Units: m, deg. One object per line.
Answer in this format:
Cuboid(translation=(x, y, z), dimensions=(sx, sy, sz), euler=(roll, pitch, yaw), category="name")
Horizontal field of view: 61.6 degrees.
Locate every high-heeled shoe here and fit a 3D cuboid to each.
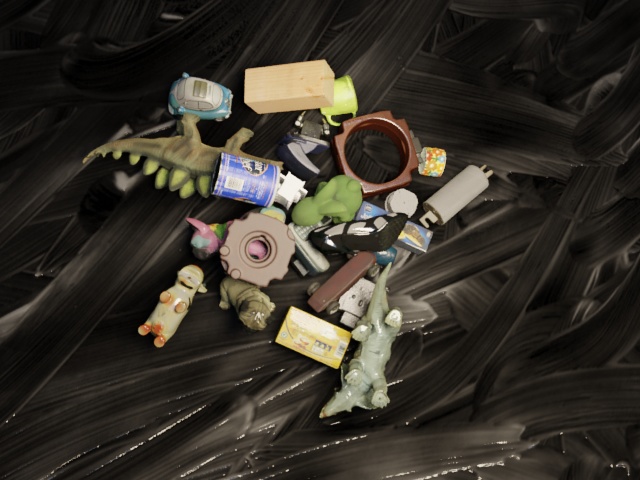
Cuboid(translation=(0.096, -0.026, 1.322), dimensions=(0.249, 0.145, 0.086), euler=(-29, 131, -37), category="high-heeled shoe")

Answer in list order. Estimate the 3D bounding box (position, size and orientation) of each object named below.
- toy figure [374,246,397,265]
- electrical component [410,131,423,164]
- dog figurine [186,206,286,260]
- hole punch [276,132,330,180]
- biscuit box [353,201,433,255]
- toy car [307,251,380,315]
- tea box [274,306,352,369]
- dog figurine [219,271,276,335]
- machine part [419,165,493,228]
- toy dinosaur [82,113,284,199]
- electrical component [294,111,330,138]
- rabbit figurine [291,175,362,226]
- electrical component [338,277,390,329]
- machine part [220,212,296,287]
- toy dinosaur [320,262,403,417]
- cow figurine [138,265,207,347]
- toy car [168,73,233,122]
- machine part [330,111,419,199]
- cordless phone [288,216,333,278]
Cuboid(translation=(0.119, 0.023, 1.377), dimensions=(0.154, 0.058, 0.064), euler=(19, 75, 0), category="toy figure")
Cuboid(translation=(0.247, -0.239, 1.421), dimensions=(0.021, 0.063, 0.094), euler=(-16, 77, -13), category="electrical component")
Cuboid(translation=(-0.213, -0.023, 1.314), dimensions=(0.219, 0.108, 0.191), euler=(22, 82, -2), category="dog figurine")
Cuboid(translation=(-0.050, -0.210, 1.349), dimensions=(0.116, 0.142, 0.092), euler=(16, 85, -17), category="hole punch")
Cuboid(translation=(0.185, -0.030, 1.388), dimensions=(0.203, 0.063, 0.059), euler=(23, 79, -5), category="biscuit box")
Cuboid(translation=(0.056, 0.100, 1.308), dimensions=(0.202, 0.053, 0.089), euler=(-43, 65, -13), category="toy car")
Cuboid(translation=(-0.018, 0.239, 1.325), dimensions=(0.170, 0.068, 0.098), euler=(26, 80, -3), category="tea box")
Cuboid(translation=(-0.176, 0.132, 1.256), dimensions=(0.172, 0.190, 0.121), euler=(44, 80, 1), category="dog figurine")
Cuboid(translation=(0.357, -0.119, 1.415), dimensions=(0.243, 0.079, 0.079), euler=(-38, 89, -9), category="machine part")
Cuboid(translation=(-0.324, -0.205, 1.320), dimensions=(0.472, 0.105, 0.198), euler=(10, 82, -7), category="toy dinosaur")
Cuboid(translation=(-0.026, -0.285, 1.400), dimensions=(0.102, 0.045, 0.078), euler=(22, 79, -4), category="electrical component")
Cuboid(translation=(0.017, -0.080, 1.293), dimensions=(0.170, 0.159, 0.121), euler=(-28, 92, -26), category="rabbit figurine")
Cuboid(translation=(0.100, 0.159, 1.357), dimensions=(0.115, 0.058, 0.134), euler=(24, 80, -2), category="electrical component")
Cuboid(translation=(-0.142, 0.022, 1.233), dimensions=(0.179, 0.056, 0.179), euler=(0, 87, -7), category="machine part")
Cuboid(translation=(0.122, 0.248, 1.268), dimensions=(0.131, 0.192, 0.404), euler=(18, 91, -1), category="toy dinosaur")
Cuboid(translation=(-0.339, 0.147, 1.279), dimensions=(0.085, 0.127, 0.195), euler=(32, 94, -2), category="cow figurine")
Cuboid(translation=(-0.302, -0.356, 1.344), dimensions=(0.162, 0.103, 0.109), euler=(8, 83, -5), category="toy car")
Cuboid(translation=(0.139, -0.219, 1.394), dimensions=(0.201, 0.087, 0.201), euler=(-16, 85, -8), category="machine part")
Cuboid(translation=(-0.002, -0.004, 1.360), dimensions=(0.184, 0.089, 0.146), euler=(-38, 89, -29), category="cordless phone")
